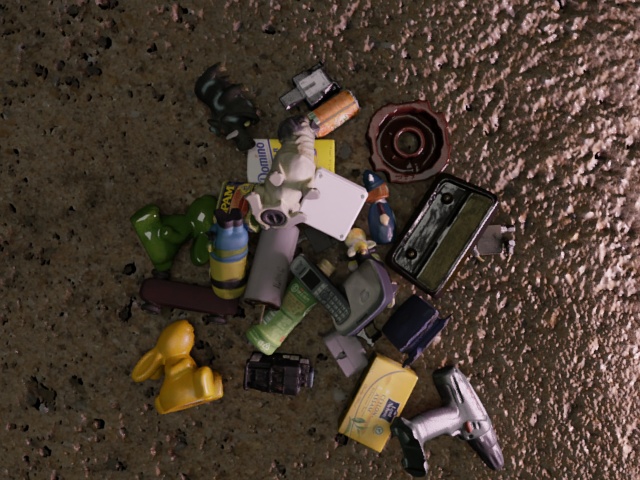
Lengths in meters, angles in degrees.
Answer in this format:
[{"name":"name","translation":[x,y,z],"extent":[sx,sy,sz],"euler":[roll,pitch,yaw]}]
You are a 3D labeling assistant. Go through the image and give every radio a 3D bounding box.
[{"name":"radio","translation":[0.239,-0.011,1.062],"extent":[0.131,0.073,0.229],"euler":[33,90,24]}]

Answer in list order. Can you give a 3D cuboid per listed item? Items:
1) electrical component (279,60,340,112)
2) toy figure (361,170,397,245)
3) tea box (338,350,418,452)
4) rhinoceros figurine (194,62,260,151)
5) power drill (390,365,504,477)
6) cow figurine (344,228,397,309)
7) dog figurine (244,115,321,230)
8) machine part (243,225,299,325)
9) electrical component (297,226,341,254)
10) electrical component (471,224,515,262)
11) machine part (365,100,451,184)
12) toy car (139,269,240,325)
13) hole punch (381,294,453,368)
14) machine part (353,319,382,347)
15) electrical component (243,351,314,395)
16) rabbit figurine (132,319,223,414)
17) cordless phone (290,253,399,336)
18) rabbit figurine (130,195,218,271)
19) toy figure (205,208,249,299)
[{"name":"electrical component","translation":[-0.025,-0.303,1.096],"extent":[0.119,0.048,0.075],"euler":[-37,90,1]},{"name":"toy figure","translation":[0.118,-0.067,1.089],"extent":[0.058,0.064,0.154],"euler":[-6,85,-39]},{"name":"tea box","translation":[0.114,0.323,1.085],"extent":[0.098,0.068,0.169],"euler":[25,89,1]},{"name":"rhinoceros figurine","translation":[-0.183,-0.261,1.064],"extent":[0.112,0.073,0.190],"euler":[-36,73,0]},{"name":"power drill","translation":[0.251,0.378,1.047],"extent":[0.207,0.086,0.232],"euler":[-18,85,-25]},{"name":"cow figurine","translation":[0.097,0.057,1.069],"extent":[0.068,0.098,0.167],"euler":[-27,95,0]},{"name":"dog figurine","translation":[-0.067,-0.131,1.035],"extent":[0.121,0.191,0.172],"euler":[31,131,-27]},{"name":"machine part","translation":[-0.094,0.049,1.056],"extent":[0.079,0.079,0.243],"euler":[13,69,0]},{"name":"electrical component","translation":[-0.002,-0.003,1.108],"extent":[0.094,0.021,0.063],"euler":[-26,90,-1]},{"name":"electrical component","translation":[0.348,0.005,1.094],"extent":[0.102,0.045,0.078],"euler":[3,92,0]},{"name":"machine part","translation":[0.178,-0.196,1.091],"extent":[0.179,0.056,0.179],"euler":[0,91,-1]},{"name":"toy car","translation":[-0.266,0.117,1.096],"extent":[0.202,0.053,0.089],"euler":[9,70,-1]},{"name":"hole punch","translation":[0.187,0.172,1.066],"extent":[0.142,0.115,0.092],"euler":[-45,82,0]},{"name":"machine part","translation":[0.067,0.154,1.088],"extent":[0.139,0.084,0.039],"euler":[45,115,9]},{"name":"electrical component","translation":[-0.079,0.262,1.064],"extent":[0.134,0.115,0.058],"euler":[5,92,2]},{"name":"rabbit figurine","translation":[-0.285,0.251,1.082],"extent":[0.162,0.121,0.173],"euler":[-17,76,10]},{"name":"cordless phone","translation":[0.040,0.074,1.002],"extent":[0.184,0.089,0.146],"euler":[44,125,5]},{"name":"rabbit figurine","translation":[-0.269,-0.021,1.068],"extent":[0.170,0.121,0.159],"euler":[-28,94,-14]},{"name":"toy figure","translation":[-0.176,0.030,1.022],"extent":[0.082,0.089,0.180],"euler":[7,125,-3]}]
